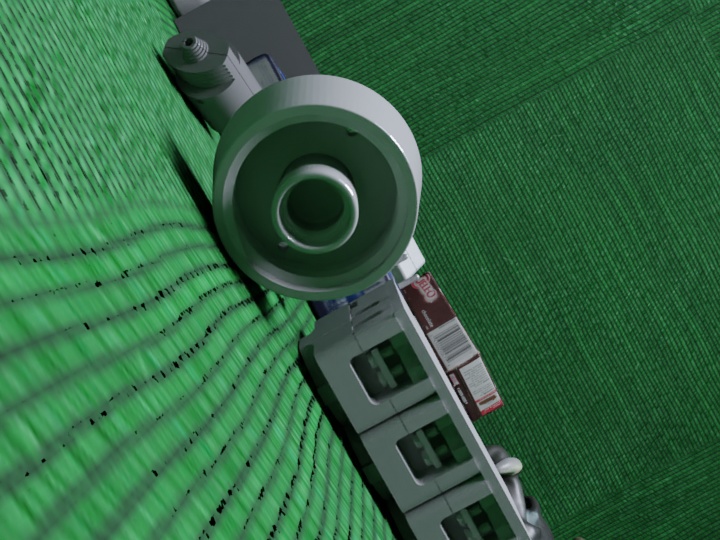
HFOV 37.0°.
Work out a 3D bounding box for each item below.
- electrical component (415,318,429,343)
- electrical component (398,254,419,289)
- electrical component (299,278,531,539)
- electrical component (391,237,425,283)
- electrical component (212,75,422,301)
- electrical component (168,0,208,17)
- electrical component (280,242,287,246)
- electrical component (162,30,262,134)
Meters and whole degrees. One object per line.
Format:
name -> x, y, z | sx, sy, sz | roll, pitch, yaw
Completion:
electrical component -> 0.040, 0.089, 0.875 | 0.089, 0.056, 0.050 | 62, 3, 8
electrical component -> 0.008, 0.014, 0.834 | 0.083, 0.076, 0.047 | 62, 3, 17
electrical component -> 0.029, 0.091, 0.605 | 0.150, 0.062, 0.089 | 61, 3, -9
electrical component -> 0.000, 0.000, 0.951 | 0.076, 0.083, 0.047 | -43, 109, -47
electrical component -> -0.021, -0.037, 0.528 | 0.108, 0.108, 0.060 | 61, 9, -19
electrical component -> -0.148, -0.249, 0.928 | 0.077, 0.043, 0.079 | 58, 4, -49
electrical component -> -0.038, -0.013, 0.616 | 0.062, 0.043, 0.043 | 62, 3, -7
electrical component -> -0.093, -0.123, 0.679 | 0.043, 0.043, 0.081 | 63, 3, 24
